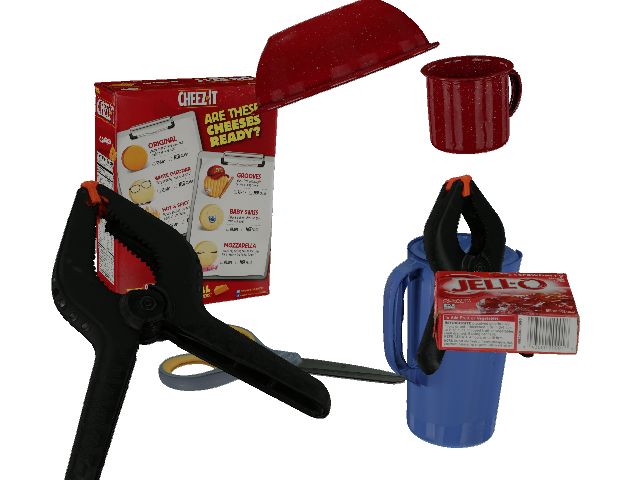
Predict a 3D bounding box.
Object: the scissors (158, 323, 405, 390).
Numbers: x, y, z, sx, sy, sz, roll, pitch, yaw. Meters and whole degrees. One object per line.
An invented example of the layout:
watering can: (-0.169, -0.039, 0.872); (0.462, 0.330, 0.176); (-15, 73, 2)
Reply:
scissors: (-0.043, 0.102, 0.822); (0.202, 0.016, 0.096); (13, 32, 39)

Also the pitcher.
pitcher: (0.154, 0.120, 1.270); (0.149, 0.243, 0.145); (6, 17, 11)

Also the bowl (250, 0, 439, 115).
bowl: (0.010, -0.153, 0.855); (0.162, 0.055, 0.162); (-21, 8, 3)

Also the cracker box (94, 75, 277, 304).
cracker box: (-0.130, -0.045, 1.021); (0.163, 0.214, 0.072); (-7, 20, -30)

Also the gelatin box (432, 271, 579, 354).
gelatin box: (0.118, 0.044, 0.688); (0.089, 0.030, 0.073); (2, 19, 6)

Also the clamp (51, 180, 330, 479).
clamp: (-0.096, 0.049, 0.658); (0.164, 0.210, 0.036); (-11, -31, -22)

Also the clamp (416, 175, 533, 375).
clamp: (0.120, 0.033, 0.918); (0.120, 0.171, 0.039); (-16, 0, -34)

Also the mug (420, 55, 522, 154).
mug: (0.161, -0.142, 1.096); (0.117, 0.081, 0.093); (-21, 27, -31)
